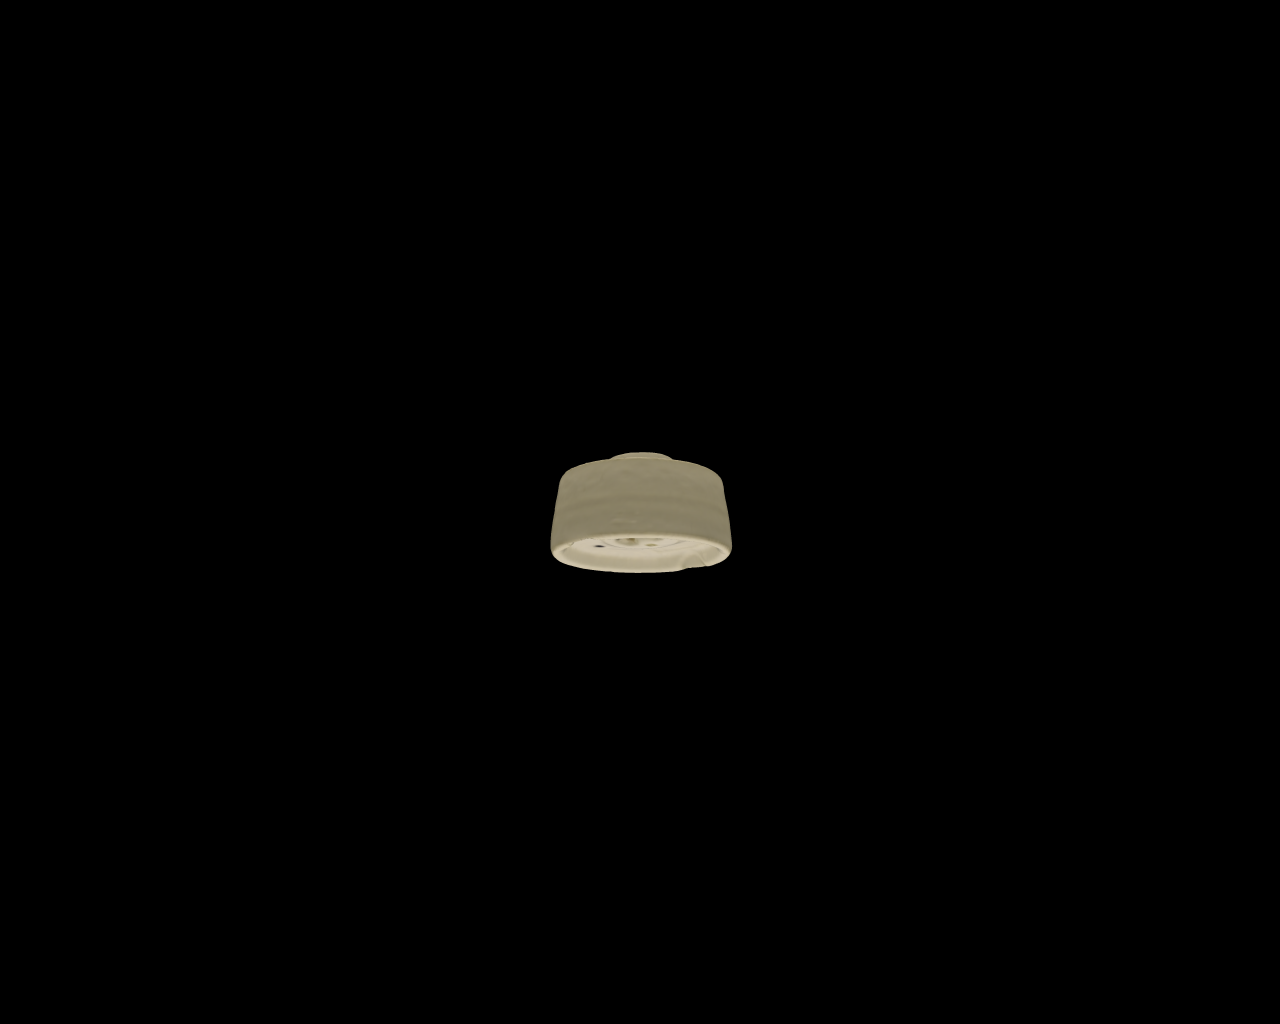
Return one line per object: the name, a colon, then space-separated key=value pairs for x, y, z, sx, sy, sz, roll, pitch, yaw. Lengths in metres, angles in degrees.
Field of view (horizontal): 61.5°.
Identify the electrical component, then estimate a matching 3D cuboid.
electrical component: x=0.001 y=-0.003 z=0.650 sx=0.108 sy=0.060 sz=0.108 roll=0 pitch=-14 yaw=0
